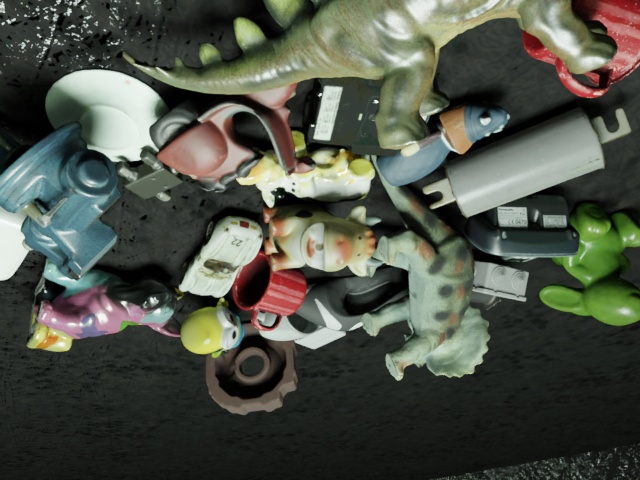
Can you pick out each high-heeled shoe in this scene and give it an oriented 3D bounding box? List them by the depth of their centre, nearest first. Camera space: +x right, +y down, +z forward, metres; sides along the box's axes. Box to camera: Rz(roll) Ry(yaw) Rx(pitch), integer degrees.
[{"bbox_3d":[0.073,0.078,0.871,0.249,0.086,0.145,4,141,-21],"label":"high-heeled shoe"}]

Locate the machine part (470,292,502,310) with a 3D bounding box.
[{"bbox_3d":[0.252,0.092,0.950,0.139,0.039,0.084,6,135,-13],"label":"machine part"}]

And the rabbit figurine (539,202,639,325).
[{"bbox_3d":[0.405,0.052,0.796,0.121,0.170,0.159,16,139,-27],"label":"rabbit figurine"}]

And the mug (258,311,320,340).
[{"bbox_3d":[-0.069,0.136,0.933,0.109,0.081,0.107,16,147,-33],"label":"mug"}]

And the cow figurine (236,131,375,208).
[{"bbox_3d":[-0.019,-0.079,0.648,0.167,0.068,0.098,-2,155,-2],"label":"cow figurine"}]

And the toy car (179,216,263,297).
[{"bbox_3d":[-0.149,0.031,0.791,0.073,0.056,0.201,14,140,-26],"label":"toy car"}]

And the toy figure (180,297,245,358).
[{"bbox_3d":[-0.174,0.152,0.893,0.089,0.082,0.180,-32,175,-8],"label":"toy figure"}]

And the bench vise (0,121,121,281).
[{"bbox_3d":[-0.312,-0.073,0.566,0.240,0.129,0.224,47,150,-16],"label":"bench vise"}]

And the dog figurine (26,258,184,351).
[{"bbox_3d":[-0.327,0.111,0.842,0.219,0.108,0.191,13,140,-28],"label":"dog figurine"}]

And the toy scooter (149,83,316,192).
[{"bbox_3d":[-0.081,-0.106,0.562,0.184,0.075,0.135,-28,111,22],"label":"toy scooter"}]

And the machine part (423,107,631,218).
[{"bbox_3d":[0.245,-0.091,0.653,0.243,0.079,0.079,-21,142,20],"label":"machine part"}]

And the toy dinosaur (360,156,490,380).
[{"bbox_3d":[0.160,0.059,0.775,0.192,0.131,0.404,-16,122,-23],"label":"toy dinosaur"}]

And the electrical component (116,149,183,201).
[{"bbox_3d":[-0.201,-0.076,0.654,0.063,0.021,0.094,-21,154,13],"label":"electrical component"}]

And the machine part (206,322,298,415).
[{"bbox_3d":[-0.123,0.231,0.984,0.179,0.179,0.056,-7,146,2],"label":"machine part"}]

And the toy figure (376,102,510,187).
[{"bbox_3d":[0.139,-0.116,0.621,0.154,0.064,0.057,-29,101,23],"label":"toy figure"}]

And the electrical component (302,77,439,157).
[{"bbox_3d":[0.054,-0.147,0.566,0.134,0.058,0.114,3,146,-12],"label":"electrical component"}]

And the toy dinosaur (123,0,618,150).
[{"bbox_3d":[0.061,-0.184,0.430,0.472,0.105,0.198,-20,111,17],"label":"toy dinosaur"}]

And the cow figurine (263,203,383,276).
[{"bbox_3d":[-0.001,-0.002,0.670,0.127,0.195,0.085,-7,101,-12],"label":"cow figurine"}]

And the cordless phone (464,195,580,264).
[{"bbox_3d":[0.276,0.003,0.803,0.147,0.088,0.184,0,163,-8],"label":"cordless phone"}]
